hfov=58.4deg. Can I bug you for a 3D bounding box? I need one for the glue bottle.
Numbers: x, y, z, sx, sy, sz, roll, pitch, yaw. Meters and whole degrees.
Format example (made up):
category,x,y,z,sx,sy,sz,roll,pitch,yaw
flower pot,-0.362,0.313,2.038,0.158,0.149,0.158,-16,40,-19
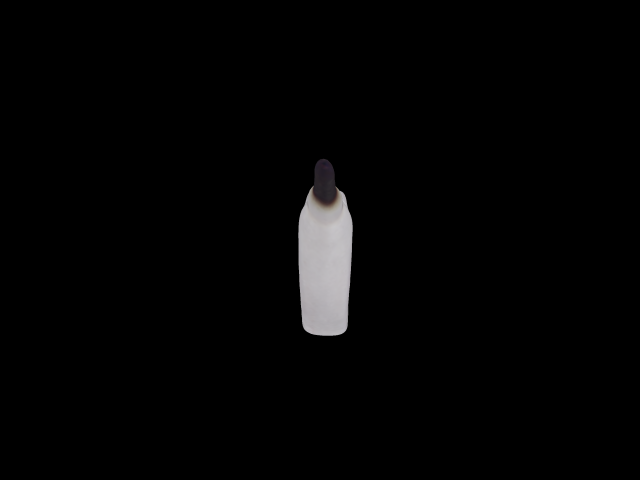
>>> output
category,x,y,z,sx,sy,sz,roll,pitch,yaw
glue bottle,0.004,0.001,0.400,0.037,0.173,0.078,0,58,0
